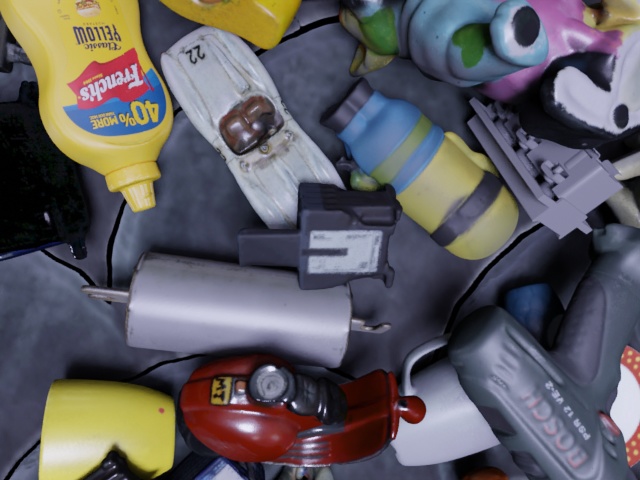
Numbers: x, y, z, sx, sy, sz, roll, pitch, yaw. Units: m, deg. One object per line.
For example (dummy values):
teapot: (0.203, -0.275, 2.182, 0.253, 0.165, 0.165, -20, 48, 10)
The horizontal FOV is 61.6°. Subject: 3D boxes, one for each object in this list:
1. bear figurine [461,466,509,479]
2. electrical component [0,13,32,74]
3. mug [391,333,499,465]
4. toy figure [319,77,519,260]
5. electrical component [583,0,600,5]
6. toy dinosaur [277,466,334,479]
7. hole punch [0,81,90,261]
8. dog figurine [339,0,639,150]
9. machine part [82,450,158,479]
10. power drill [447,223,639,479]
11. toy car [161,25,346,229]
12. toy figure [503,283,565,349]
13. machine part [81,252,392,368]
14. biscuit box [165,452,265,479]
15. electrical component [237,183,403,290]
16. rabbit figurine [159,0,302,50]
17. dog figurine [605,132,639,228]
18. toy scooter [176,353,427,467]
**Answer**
bear figurine: (0.236, 0.254, 0.460, 0.196, 0.120, 0.131, -16, 112, -6)
electrical component: (-0.264, -0.167, 0.423, 0.094, 0.021, 0.063, 7, 91, -8)
mug: (0.102, 0.139, 0.459, 0.107, 0.081, 0.109, -26, 113, -1)
toy figure: (0.082, -0.054, 0.445, 0.180, 0.089, 0.082, 39, 126, -13)
electrical component: (0.182, -0.207, 0.471, 0.115, 0.058, 0.134, -3, 93, -10)
toy dinosaur: (0.075, 0.378, 0.455, 0.192, 0.131, 0.404, -26, 101, 6)
hole punch: (-0.250, -0.037, 0.405, 0.116, 0.092, 0.142, -18, 90, -46)
dog figurine: (0.111, -0.150, 0.396, 0.191, 0.219, 0.108, 27, 91, -30)
machine part: (-0.133, 0.221, 0.382, 0.084, 0.039, 0.138, -38, 103, -12)
power drill: (0.222, 0.106, 0.414, 0.232, 0.086, 0.207, 43, 79, -3)
toy car: (-0.049, -0.080, 0.441, 0.073, 0.056, 0.201, -36, 97, -6)
toy figure: (0.197, 0.117, 0.469, 0.064, 0.057, 0.154, -6, 75, -6)
machine part: (-0.063, 0.057, 0.435, 0.243, 0.079, 0.079, 8, 91, -10)
biscuit box: (-0.136, 0.251, 0.439, 0.203, 0.063, 0.059, -42, 99, -4)
electrical component: (-0.001, -0.001, 0.408, 0.119, 0.048, 0.074, -3, 121, -3)
rabbit figurine: (-0.073, -0.247, 0.408, 0.162, 0.121, 0.173, 11, 62, 9)
dog figurine: (0.321, -0.004, 0.448, 0.121, 0.172, 0.190, -29, 89, 4)
toy scooter: (-0.004, 0.127, 0.397, 0.183, 0.135, 0.075, 29, 49, -36)
